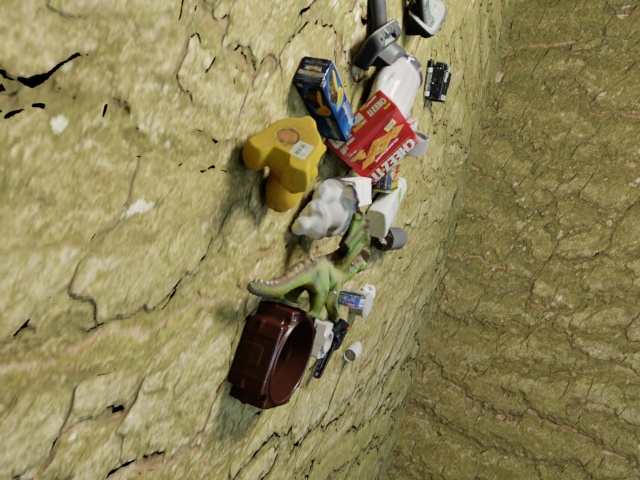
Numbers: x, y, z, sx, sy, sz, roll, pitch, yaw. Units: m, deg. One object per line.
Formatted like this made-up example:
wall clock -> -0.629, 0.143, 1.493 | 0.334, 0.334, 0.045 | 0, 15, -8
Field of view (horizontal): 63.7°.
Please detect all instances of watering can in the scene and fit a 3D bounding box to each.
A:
watering can -> 0.186, -0.334, 1.325 | 0.227, 0.104, 0.341 | -64, 159, -17

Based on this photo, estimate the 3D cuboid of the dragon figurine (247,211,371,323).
dragon figurine -> 0.014, 0.040, 1.047 | 0.243, 0.123, 0.406 | -58, 157, -2

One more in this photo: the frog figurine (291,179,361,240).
frog figurine -> 0.003, -0.056, 1.108 | 0.160, 0.125, 0.134 | -24, 147, -16
